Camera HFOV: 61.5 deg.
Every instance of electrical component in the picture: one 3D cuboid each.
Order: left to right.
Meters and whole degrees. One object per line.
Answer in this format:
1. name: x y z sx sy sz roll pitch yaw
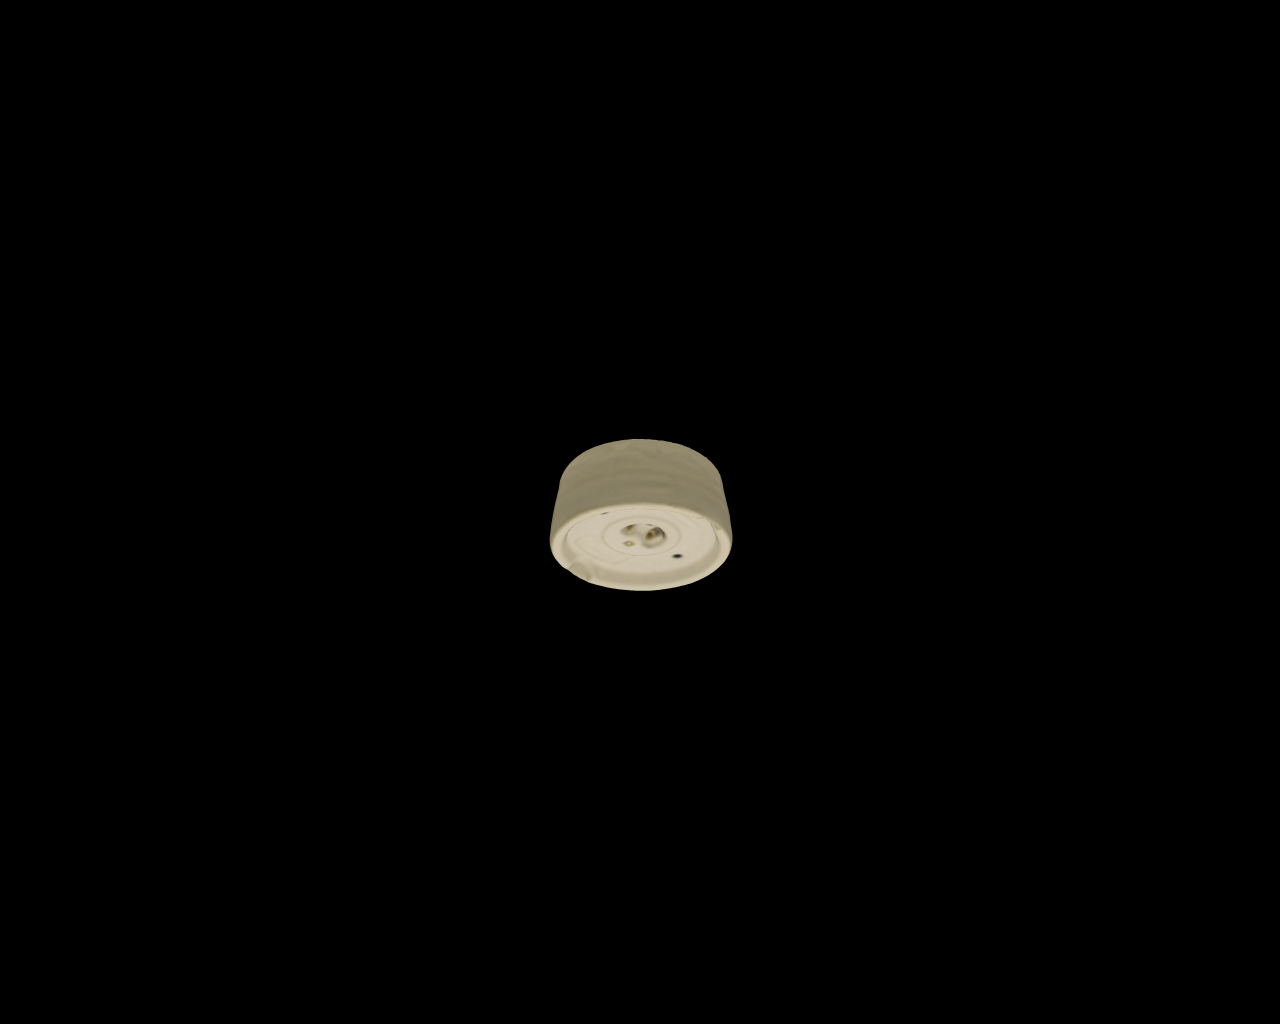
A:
1. electrical component: 0.001 -0.003 0.650 0.108 0.060 0.108 0 -31 0
